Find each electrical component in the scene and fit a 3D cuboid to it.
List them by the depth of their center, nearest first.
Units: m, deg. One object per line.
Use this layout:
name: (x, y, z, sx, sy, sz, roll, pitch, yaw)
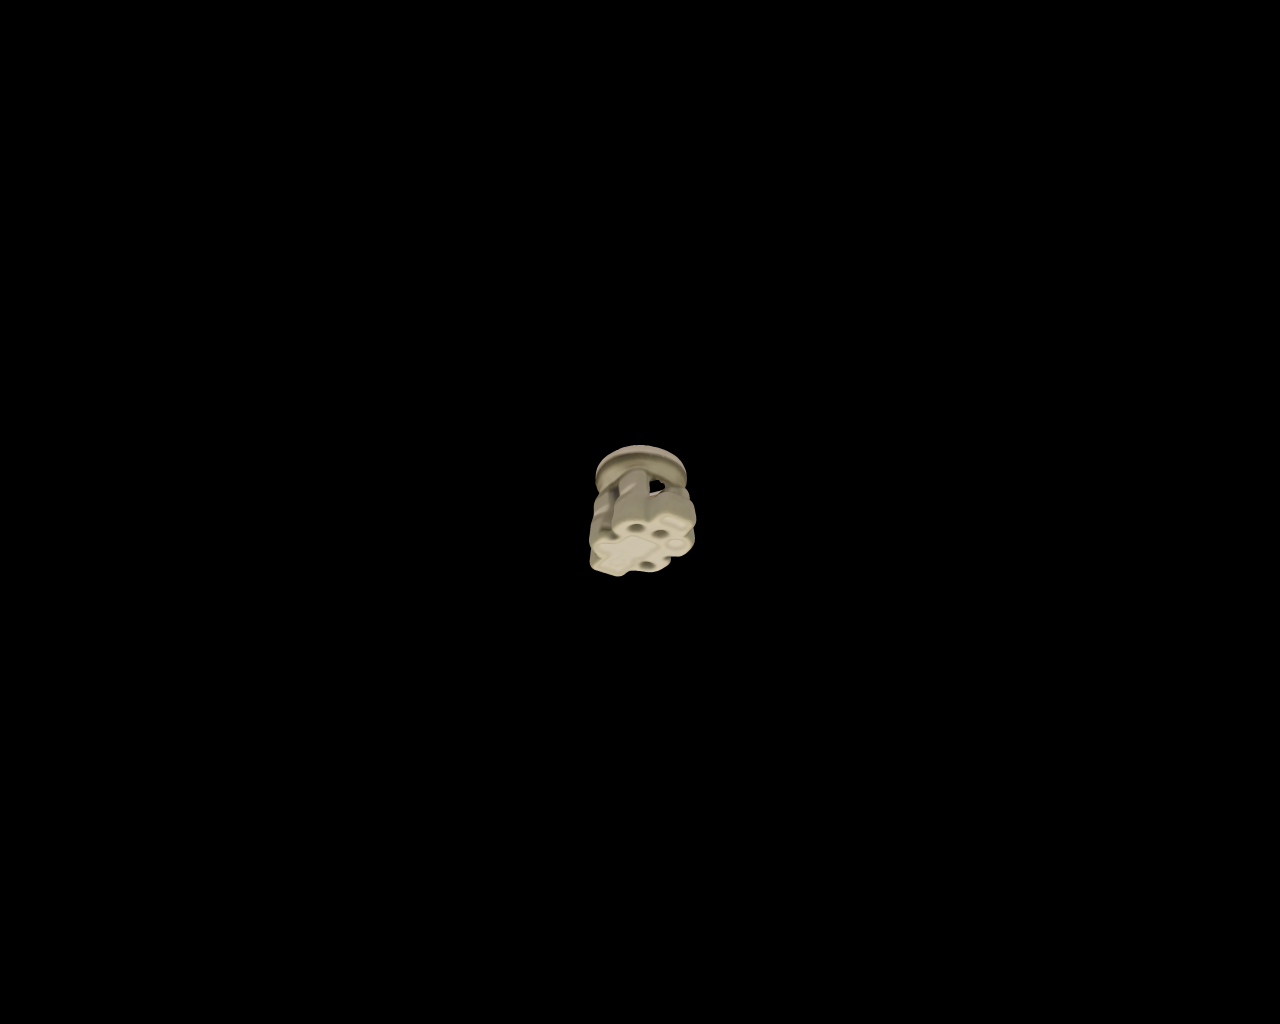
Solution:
electrical component: (0.001, -0.003, 0.650, 0.058, 0.057, 0.078, 22, -39, -30)
